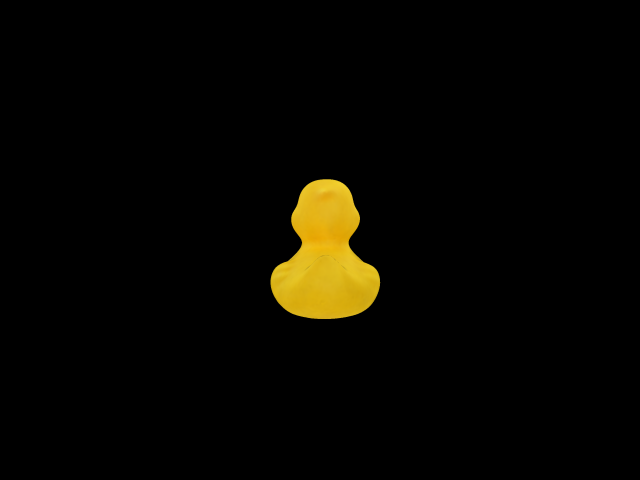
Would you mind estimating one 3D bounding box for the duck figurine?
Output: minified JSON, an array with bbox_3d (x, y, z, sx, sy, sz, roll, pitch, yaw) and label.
[{"bbox_3d":[0.004,0.001,0.400,0.077,0.086,0.104,0,13,0],"label":"duck figurine"}]
